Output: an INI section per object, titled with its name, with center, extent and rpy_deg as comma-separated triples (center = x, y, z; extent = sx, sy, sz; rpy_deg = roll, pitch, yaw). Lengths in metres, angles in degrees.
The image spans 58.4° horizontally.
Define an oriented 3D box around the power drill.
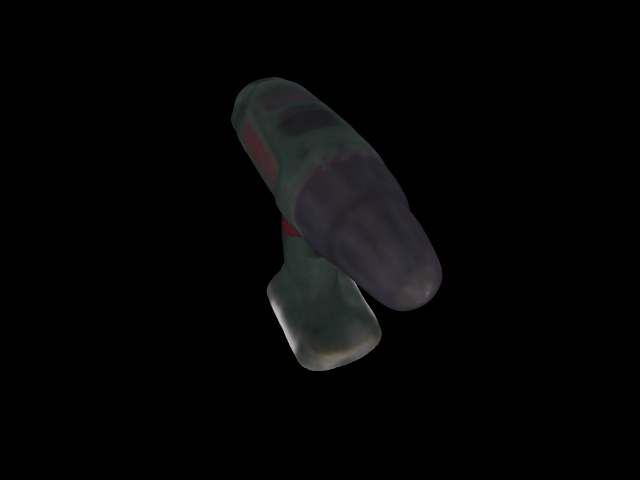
[power drill]
center = 0.004, 0.001, 0.400
extent = 0.076, 0.208, 0.229
rpy_deg = -21, 54, -15
